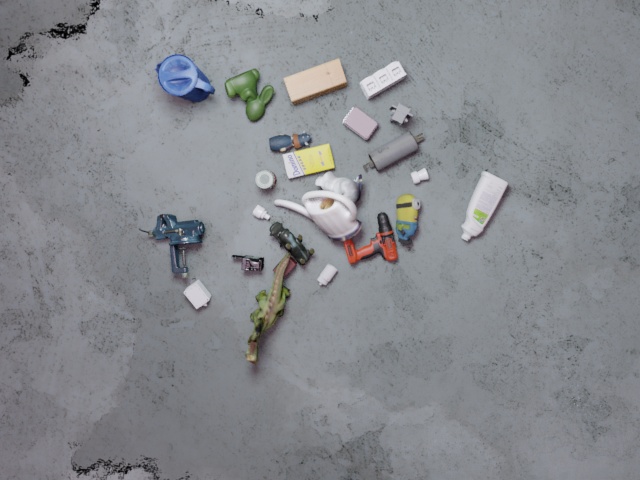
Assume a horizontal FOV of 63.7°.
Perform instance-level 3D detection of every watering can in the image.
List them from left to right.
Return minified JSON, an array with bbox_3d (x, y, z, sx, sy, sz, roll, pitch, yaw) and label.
[{"bbox_3d":[0.006,-0.093,1.842,0.347,0.106,0.221,-1,139,44],"label":"watering can"}]

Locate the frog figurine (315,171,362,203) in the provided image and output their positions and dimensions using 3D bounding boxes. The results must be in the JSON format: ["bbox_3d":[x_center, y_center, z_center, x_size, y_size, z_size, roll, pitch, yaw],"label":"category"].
[{"bbox_3d":[0.064,-0.183,1.837,0.159,0.138,0.122,-2,101,-5],"label":"frog figurine"}]

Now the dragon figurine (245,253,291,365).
[{"bbox_3d":[-0.187,0.261,1.809,0.122,0.247,0.403,17,115,-2],"label":"dragon figurine"}]
